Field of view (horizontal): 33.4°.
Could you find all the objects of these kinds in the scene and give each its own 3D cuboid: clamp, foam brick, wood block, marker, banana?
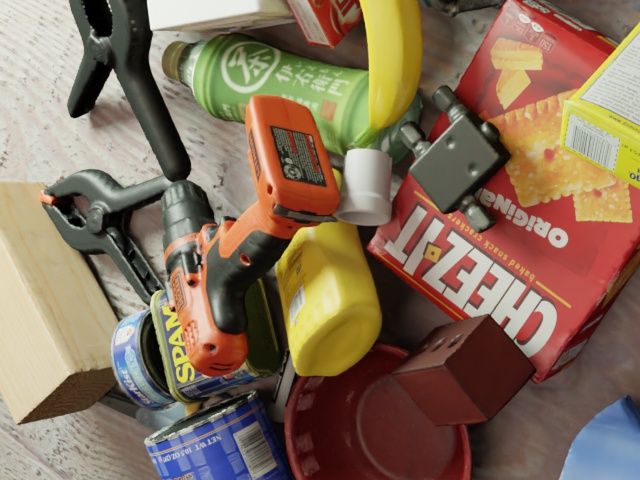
[{"bbox_3d":[-0.189,-0.008,0.968,0.172,0.039,0.120,10,93,36],"label":"clamp"},{"bbox_3d":[0.096,0.090,0.725,0.051,0.053,0.078,51,155,-5],"label":"foam brick"},{"bbox_3d":[-0.267,0.055,0.987,0.091,0.090,0.206,-42,69,28],"label":"wood block"},{"bbox_3d":[-0.163,-0.154,0.883,0.165,0.036,0.210,36,140,29],"label":"clamp"},{"bbox_3d":[-0.020,0.095,0.886,0.020,0.020,0.121,26,109,27],"label":"marker"},{"bbox_3d":[0.033,-0.162,0.719,0.070,0.037,0.198,-7,96,30],"label":"banana"}]

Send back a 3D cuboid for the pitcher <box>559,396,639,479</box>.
[{"bbox_3d":[0.265,0.212,0.659,0.243,0.144,0.149,13,135,27],"label":"pitcher"}]

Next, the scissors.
[{"bbox_3d":[-0.145,0.149,0.975,0.202,0.016,0.096,33,111,24],"label":"scissors"}]

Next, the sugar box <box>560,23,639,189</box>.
[{"bbox_3d":[0.228,-0.101,0.625,0.093,0.176,0.048,34,153,26],"label":"sugar box"}]

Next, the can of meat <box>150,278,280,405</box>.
[{"bbox_3d":[-0.087,0.079,0.899,0.084,0.057,0.102,-22,75,30],"label":"can of meat"}]

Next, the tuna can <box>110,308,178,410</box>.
[{"bbox_3d":[-0.139,0.101,0.923,0.034,0.086,0.086,-22,84,31],"label":"tuna can"}]

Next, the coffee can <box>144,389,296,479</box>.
[{"bbox_3d":[-0.069,0.207,0.874,0.103,0.102,0.140,-25,89,32],"label":"coffee can"}]

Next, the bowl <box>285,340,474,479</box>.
[{"bbox_3d":[0.054,0.152,0.825,0.162,0.055,0.162,4,98,32],"label":"bowl"}]

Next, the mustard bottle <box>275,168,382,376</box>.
[{"bbox_3d":[-0.005,0.001,0.813,0.096,0.058,0.191,117,147,-47],"label":"mustard bottle"}]

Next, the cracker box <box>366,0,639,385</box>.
[{"bbox_3d":[0.150,-0.035,0.731,0.164,0.072,0.214,39,115,23],"label":"cracker box"}]

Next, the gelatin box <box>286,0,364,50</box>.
[{"bbox_3d":[0.006,-0.196,0.777,0.030,0.073,0.089,20,150,44],"label":"gelatin box"}]

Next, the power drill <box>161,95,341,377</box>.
[{"bbox_3d":[-0.062,-0.018,0.801,0.188,0.057,0.184,-55,41,39],"label":"power drill"}]
